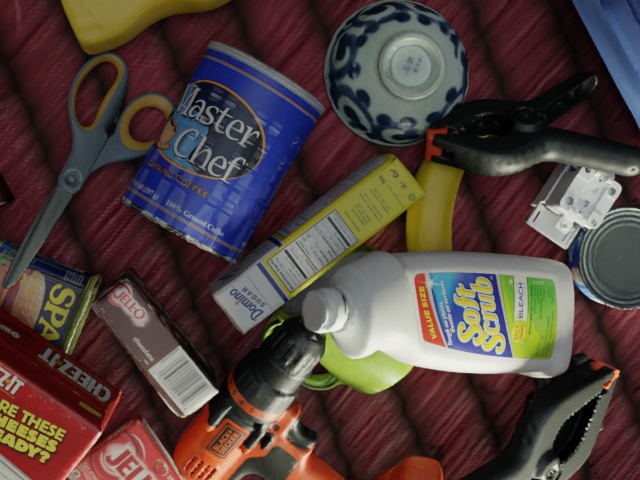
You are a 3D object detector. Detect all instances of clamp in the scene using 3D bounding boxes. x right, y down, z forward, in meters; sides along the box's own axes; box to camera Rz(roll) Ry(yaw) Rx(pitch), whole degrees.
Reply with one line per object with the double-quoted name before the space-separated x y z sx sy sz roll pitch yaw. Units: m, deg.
"clamp" 0.165 0.178 0.849 0.210 0.036 0.164 -56 134 -6
"clamp" 0.167 -0.093 0.859 0.171 0.120 0.039 0 128 -3

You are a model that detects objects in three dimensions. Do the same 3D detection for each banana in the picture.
"banana" 0.104 -0.003 0.881 0.069 0.037 0.198 6 92 -8

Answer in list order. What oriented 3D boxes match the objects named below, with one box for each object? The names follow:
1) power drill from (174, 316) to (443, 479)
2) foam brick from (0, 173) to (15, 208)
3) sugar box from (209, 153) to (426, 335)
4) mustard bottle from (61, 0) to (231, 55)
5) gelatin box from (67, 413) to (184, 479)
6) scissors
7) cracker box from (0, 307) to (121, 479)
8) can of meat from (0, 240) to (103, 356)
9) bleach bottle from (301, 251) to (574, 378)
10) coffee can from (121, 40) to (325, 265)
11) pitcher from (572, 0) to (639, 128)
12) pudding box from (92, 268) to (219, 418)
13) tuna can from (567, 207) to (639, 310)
"power drill" 0.001 0.161 0.835 0.187 0.057 0.185 35 121 -9
"foam brick" -0.271 -0.039 0.809 0.053 0.078 0.051 -28 98 -6
"sugar box" -0.005 0.001 0.839 0.176 0.093 0.048 -40 97 -3
"mustard bottle" -0.111 -0.221 0.829 0.191 0.058 0.096 -22 83 -7
"gelatin box" -0.152 0.197 0.862 0.073 0.030 0.089 -34 97 -5
"scissors" -0.172 -0.048 0.830 0.096 0.016 0.201 16 77 -16
"cracker box" -0.275 0.153 0.791 0.164 0.072 0.214 36 109 -8
"can of meat" -0.228 0.059 0.831 0.084 0.057 0.102 22 89 -5
"bleach bottle" 0.091 0.059 0.807 0.250 0.068 0.102 2 92 -40
"coffee can" -0.074 -0.066 0.821 0.102 0.103 0.140 30 89 -8
"pitcher" 0.258 -0.201 0.839 0.145 0.149 0.243 -33 93 -5
"pudding box" -0.127 0.077 0.828 0.039 0.090 0.113 -36 98 -3
"tuna can" 0.254 0.015 0.903 0.086 0.034 0.086 0 93 -7
